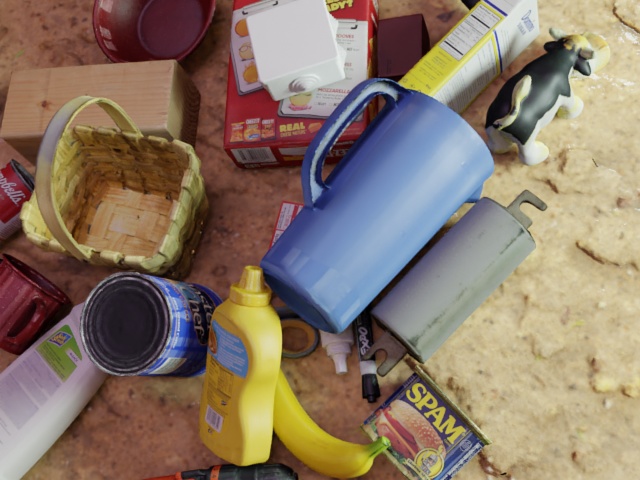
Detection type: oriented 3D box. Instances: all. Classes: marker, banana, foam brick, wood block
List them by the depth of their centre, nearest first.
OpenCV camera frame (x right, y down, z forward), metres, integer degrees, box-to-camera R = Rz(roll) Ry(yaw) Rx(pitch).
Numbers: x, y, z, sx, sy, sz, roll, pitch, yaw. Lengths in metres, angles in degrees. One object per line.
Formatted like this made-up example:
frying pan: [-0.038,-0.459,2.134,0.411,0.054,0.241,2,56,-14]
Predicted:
banana: [-0.010,0.185,1.068,0.198,0.037,0.069,29,86,41]
marker: [0.047,0.109,1.105,0.020,0.020,0.121,-10,67,11]
foam brick: [0.094,-0.205,1.198,0.053,0.051,0.078,-4,68,15]
wood block: [-0.254,-0.147,1.249,0.206,0.090,0.091,-1,70,15]

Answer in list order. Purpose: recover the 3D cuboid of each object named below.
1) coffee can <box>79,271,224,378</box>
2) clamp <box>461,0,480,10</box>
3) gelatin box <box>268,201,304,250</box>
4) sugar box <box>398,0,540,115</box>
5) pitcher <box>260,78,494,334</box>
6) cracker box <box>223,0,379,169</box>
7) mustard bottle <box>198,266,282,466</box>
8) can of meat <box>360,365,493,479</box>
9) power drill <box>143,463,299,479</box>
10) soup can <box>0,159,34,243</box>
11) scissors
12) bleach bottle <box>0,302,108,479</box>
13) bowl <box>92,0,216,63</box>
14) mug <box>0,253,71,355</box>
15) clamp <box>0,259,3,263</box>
coffee can: [-0.165,0.089,1.093,0.103,0.140,0.103,-3,82,20]
clamp: [0.146,-0.319,1.235,0.172,0.039,0.120,12,68,26]
gelatin box: [-0.008,0.001,1.157,0.089,0.030,0.073,10,74,16]
sugar box: [0.161,-0.196,1.153,0.048,0.093,0.176,40,83,24]
pitcher: [0.047,-0.034,1.075,0.149,0.145,0.242,38,76,16]
cracker box: [-0.017,-0.190,1.212,0.164,0.072,0.213,-3,68,13]
mustard bottle: [-0.077,0.118,1.057,0.096,0.058,0.192,29,116,53]
can of meat: [0.102,0.188,1.040,0.084,0.057,0.102,-44,64,-1]
power drill: [-0.105,0.316,1.048,0.184,0.057,0.187,-11,64,15]
soup can: [-0.378,-0.037,1.253,0.102,0.068,0.068,-39,65,-1]
scissors: [-0.085,0.099,1.148,0.202,0.016,0.096,-19,67,10]
bleach bottle: [-0.282,0.153,1.156,0.250,0.068,0.103,-44,66,-7]
bowl: [-0.191,-0.272,1.291,0.162,0.055,0.162,-3,79,17]
mug: [-0.333,0.078,1.178,0.081,0.093,0.117,-53,38,-3]
clamp: [-0.459,0.113,1.233,0.165,0.036,0.210,6,72,18]
